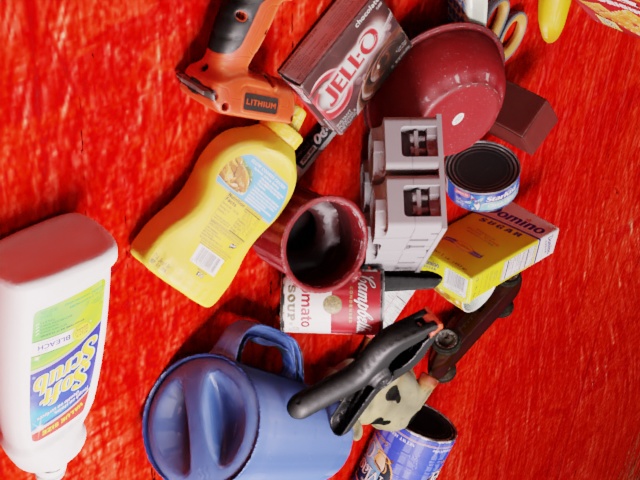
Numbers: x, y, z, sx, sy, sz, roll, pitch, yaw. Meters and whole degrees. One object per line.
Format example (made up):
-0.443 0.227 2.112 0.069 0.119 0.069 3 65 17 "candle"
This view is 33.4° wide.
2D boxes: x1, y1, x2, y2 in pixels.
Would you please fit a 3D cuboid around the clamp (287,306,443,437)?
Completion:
0.053 0.135 1.065 0.171 0.039 0.120 -35 156 0 "clamp"

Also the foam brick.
0.219 -0.141 1.204 0.053 0.078 0.051 -53 146 -3 "foam brick"

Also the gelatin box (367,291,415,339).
0.070 0.069 1.244 0.089 0.030 0.073 -55 149 -2 "gelatin box"

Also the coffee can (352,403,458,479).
0.110 0.297 1.427 0.102 0.103 0.140 -1 119 -52 "coffee can"

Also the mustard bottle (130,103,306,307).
-0.075 -0.040 0.934 0.191 0.058 0.096 -53 133 -3 "mustard bottle"

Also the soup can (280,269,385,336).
0.013 0.061 1.068 0.068 0.102 0.068 4 88 -89 "soup can"

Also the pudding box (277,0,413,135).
0.024 -0.165 0.969 0.113 0.039 0.090 -53 146 -4 "pudding box"

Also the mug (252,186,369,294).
-0.007 0.001 1.008 0.117 0.082 0.093 37 83 -33 "mug"

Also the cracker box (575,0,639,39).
0.334 -0.258 1.095 0.213 0.164 0.072 9 108 -61 "cracker box"

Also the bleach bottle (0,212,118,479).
-0.219 0.104 0.877 0.102 0.068 0.251 -27 140 -37 "bleach bottle"

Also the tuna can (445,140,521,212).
0.184 -0.072 1.213 0.086 0.086 0.034 -38 145 -25 "tuna can"

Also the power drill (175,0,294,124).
-0.028 -0.191 0.866 0.184 0.057 0.188 1 115 -48 "power drill"

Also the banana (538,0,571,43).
0.276 -0.308 1.167 0.069 0.037 0.198 -9 126 -47 "banana"

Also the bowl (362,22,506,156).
0.126 -0.135 1.062 0.162 0.055 0.162 -18 141 -15 "bowl"

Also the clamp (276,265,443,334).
0.046 0.040 1.157 0.209 0.036 0.164 -41 126 -17 "clamp"

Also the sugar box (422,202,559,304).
0.202 0.009 1.301 0.175 0.093 0.048 -28 138 -36 "sugar box"

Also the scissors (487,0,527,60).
0.180 -0.174 1.181 0.096 0.016 0.202 -19 132 -43 "scissors"

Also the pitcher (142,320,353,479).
-0.058 0.185 1.103 0.149 0.145 0.242 -35 155 16 "pitcher"

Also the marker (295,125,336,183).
0.007 -0.104 1.019 0.121 0.020 0.020 -51 147 -7 "marker"
